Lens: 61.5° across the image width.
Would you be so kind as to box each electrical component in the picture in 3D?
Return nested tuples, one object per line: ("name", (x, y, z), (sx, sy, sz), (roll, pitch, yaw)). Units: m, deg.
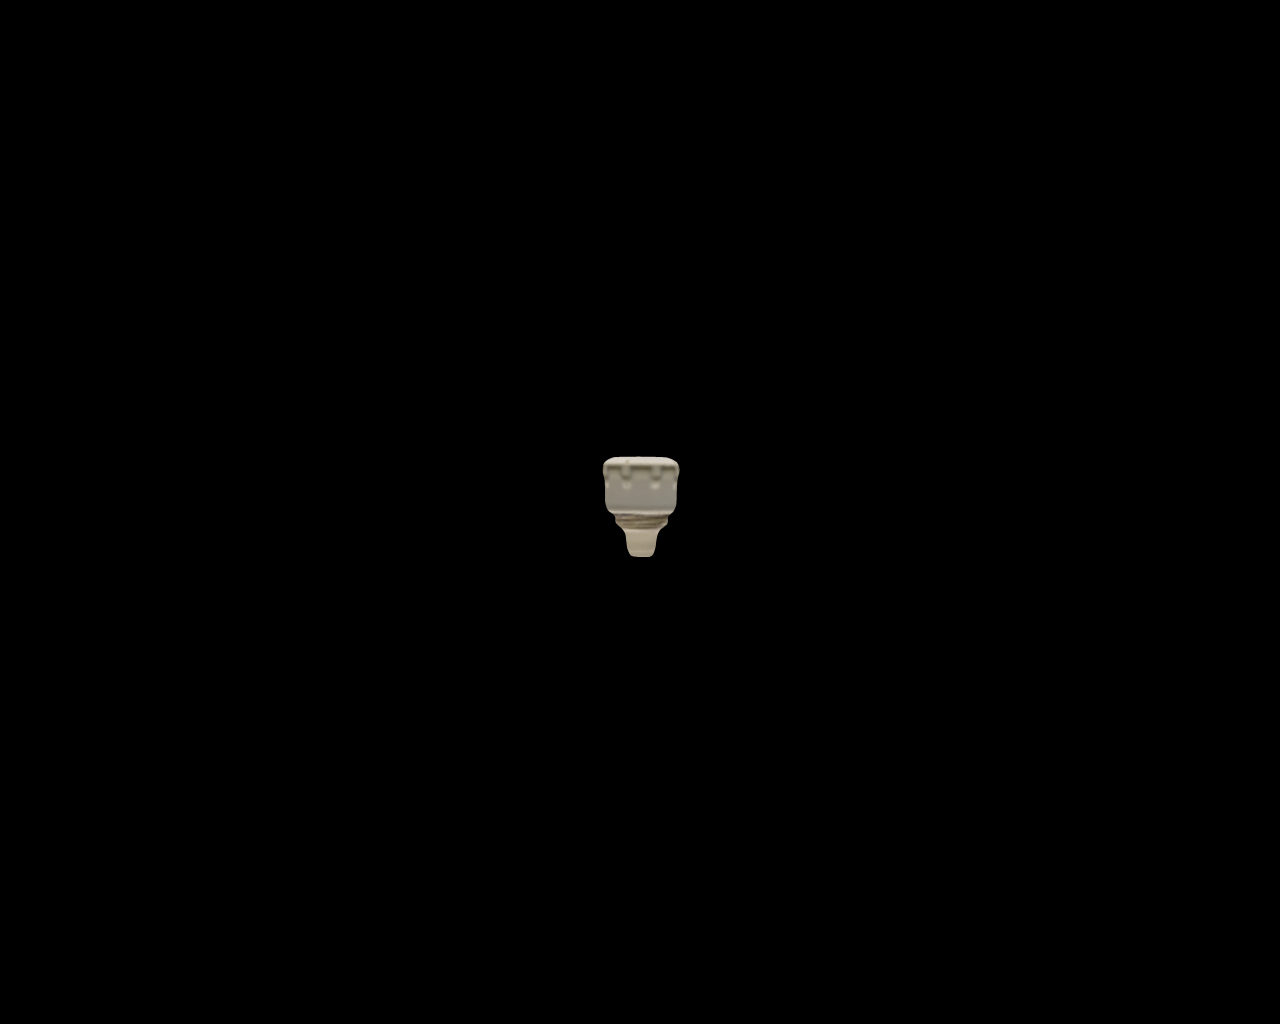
("electrical component", (0.001, -0.003, 0.650), (0.048, 0.062, 0.048), (0, 2, 0))
